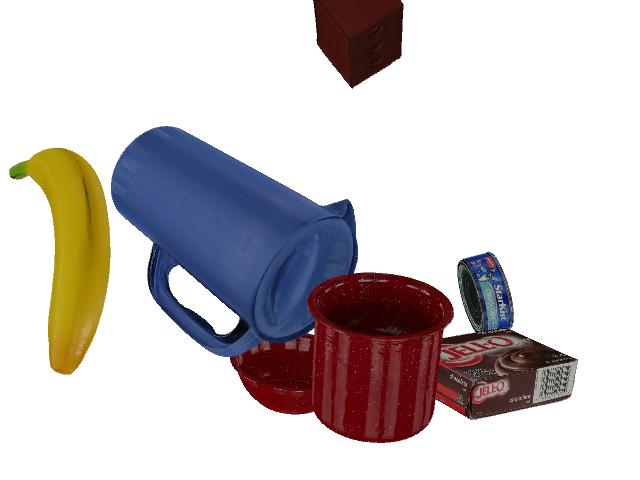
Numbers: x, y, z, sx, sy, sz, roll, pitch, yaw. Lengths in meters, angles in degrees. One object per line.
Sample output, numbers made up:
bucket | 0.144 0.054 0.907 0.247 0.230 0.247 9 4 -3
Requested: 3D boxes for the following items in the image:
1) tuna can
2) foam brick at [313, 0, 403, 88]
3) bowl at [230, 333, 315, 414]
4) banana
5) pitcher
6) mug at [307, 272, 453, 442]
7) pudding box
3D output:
tuna can | 0.174 0.057 1.135 0.033 0.086 0.086 -14 1 -6
foam brick | 0.030 -0.169 0.840 0.053 0.051 0.078 -33 -20 -9
bowl | -0.035 0.174 1.354 0.162 0.055 0.162 4 21 -2
banana | -0.170 -0.002 0.725 0.037 0.198 0.070 18 -55 -37
pitcher | -0.098 -0.008 1.025 0.243 0.145 0.148 33 35 33
mug | 0.040 0.072 0.703 0.093 0.081 0.117 11 25 17
pudding box | 0.138 0.106 0.873 0.113 0.039 0.090 -3 16 -32
